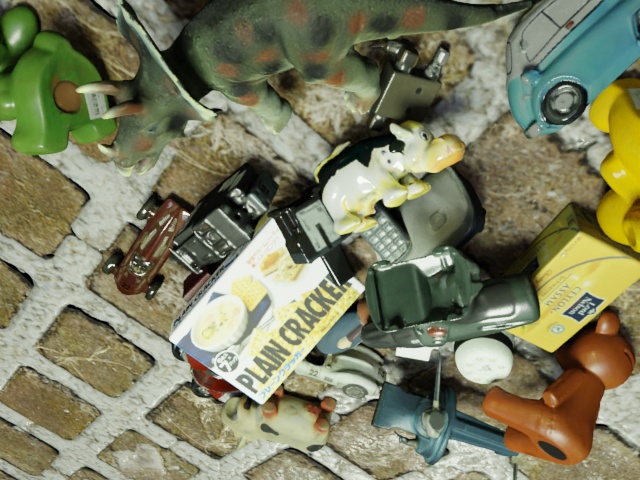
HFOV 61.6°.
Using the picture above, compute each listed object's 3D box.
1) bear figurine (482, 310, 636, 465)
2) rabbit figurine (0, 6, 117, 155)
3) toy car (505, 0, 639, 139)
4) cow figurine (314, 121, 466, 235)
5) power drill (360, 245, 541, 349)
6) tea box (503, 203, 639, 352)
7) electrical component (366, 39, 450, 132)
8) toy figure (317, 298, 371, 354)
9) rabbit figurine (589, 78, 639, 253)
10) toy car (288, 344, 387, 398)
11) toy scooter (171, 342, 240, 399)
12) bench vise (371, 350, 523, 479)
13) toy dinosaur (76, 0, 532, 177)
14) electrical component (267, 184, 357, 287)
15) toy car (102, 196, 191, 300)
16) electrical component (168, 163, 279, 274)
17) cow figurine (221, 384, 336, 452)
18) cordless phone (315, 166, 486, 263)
[{"bbox_3d":[0.326,0.188,0.712,0.132,0.196,0.120,2,138,50],"label":"bear figurine"},{"bbox_3d":[-0.353,-0.180,0.626,0.170,0.121,0.158,9,125,26],"label":"rabbit figurine"},{"bbox_3d":[0.228,-0.176,0.493,0.103,0.109,0.161,43,117,3],"label":"toy car"},{"bbox_3d":[0.069,-0.081,0.575,0.167,0.068,0.098,-35,76,34],"label":"cow figurine"},{"bbox_3d":[0.121,0.081,0.605,0.232,0.086,0.207,-15,152,22],"label":"power drill"},{"bbox_3d":[0.296,0.050,0.661,0.098,0.068,0.169,25,127,-4],"label":"tea box"},{"bbox_3d":[0.083,-0.165,0.573,0.078,0.045,0.102,-1,134,-22],"label":"electrical component"},{"bbox_3d":[0.060,0.113,0.769,0.154,0.064,0.057,-33,148,26],"label":"toy figure"},{"bbox_3d":[0.338,-0.054,0.535,0.122,0.162,0.173,-1,140,0],"label":"rabbit figurine"},{"bbox_3d":[0.005,0.184,0.826,0.202,0.073,0.056,15,128,2],"label":"toy car"},{"bbox_3d":[-0.158,0.200,0.879,0.135,0.075,0.183,2,129,13],"label":"toy scooter"},{"bbox_3d":[0.194,0.273,0.791,0.241,0.129,0.223,19,153,1],"label":"bench vise"},{"bbox_3d":[-0.032,-0.183,0.479,0.405,0.192,0.131,-18,81,22],"label":"toy dinosaur"},{"bbox_3d":[-0.001,-0.002,0.655,0.119,0.075,0.048,57,158,-11],"label":"electrical component"},{"bbox_3d":[-0.248,0.017,0.782,0.089,0.053,0.202,38,127,-11],"label":"toy car"},{"bbox_3d":[-0.114,-0.033,0.671,0.134,0.115,0.058,-31,116,32],"label":"electrical component"},{"bbox_3d":[-0.078,0.319,0.945,0.195,0.085,0.127,13,121,3],"label":"cow figurine"},{"bbox_3d":[0.091,-0.050,0.640,0.184,0.089,0.146,46,125,3],"label":"cordless phone"}]
